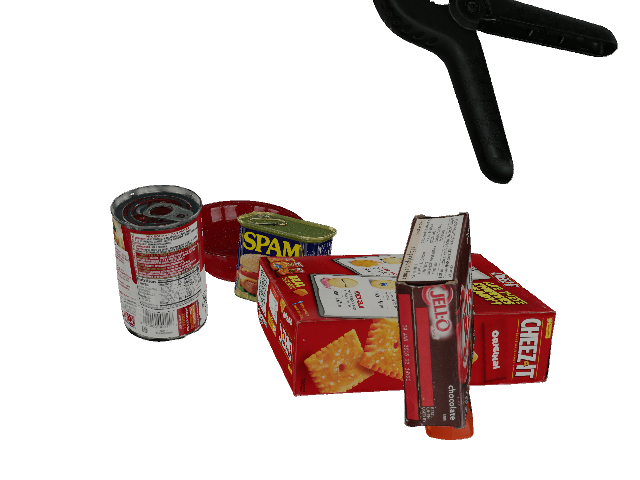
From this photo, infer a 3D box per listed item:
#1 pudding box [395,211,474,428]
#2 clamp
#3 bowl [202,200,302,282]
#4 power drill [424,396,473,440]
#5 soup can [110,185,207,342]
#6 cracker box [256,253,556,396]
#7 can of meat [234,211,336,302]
[{"bbox_3d":[0.069,0.043,0.624,0.039,0.090,0.113,-1,21,9],"label":"pudding box"},{"bbox_3d":[0.100,-0.150,0.763,0.210,0.164,0.036,37,-26,-5],"label":"clamp"},{"bbox_3d":[-0.097,0.007,1.315,0.162,0.055,0.162,3,26,-2],"label":"bowl"},{"bbox_3d":[0.142,0.118,1.151,0.057,0.188,0.184,2,24,2],"label":"power drill"},{"bbox_3d":[-0.121,0.018,0.816,0.068,0.102,0.068,0,29,0],"label":"soup can"},{"bbox_3d":[0.064,0.067,0.903,0.213,0.072,0.164,0,17,-14],"label":"cracker box"},{"bbox_3d":[-0.039,0.023,1.106,0.102,0.084,0.057,14,17,26],"label":"can of meat"}]
